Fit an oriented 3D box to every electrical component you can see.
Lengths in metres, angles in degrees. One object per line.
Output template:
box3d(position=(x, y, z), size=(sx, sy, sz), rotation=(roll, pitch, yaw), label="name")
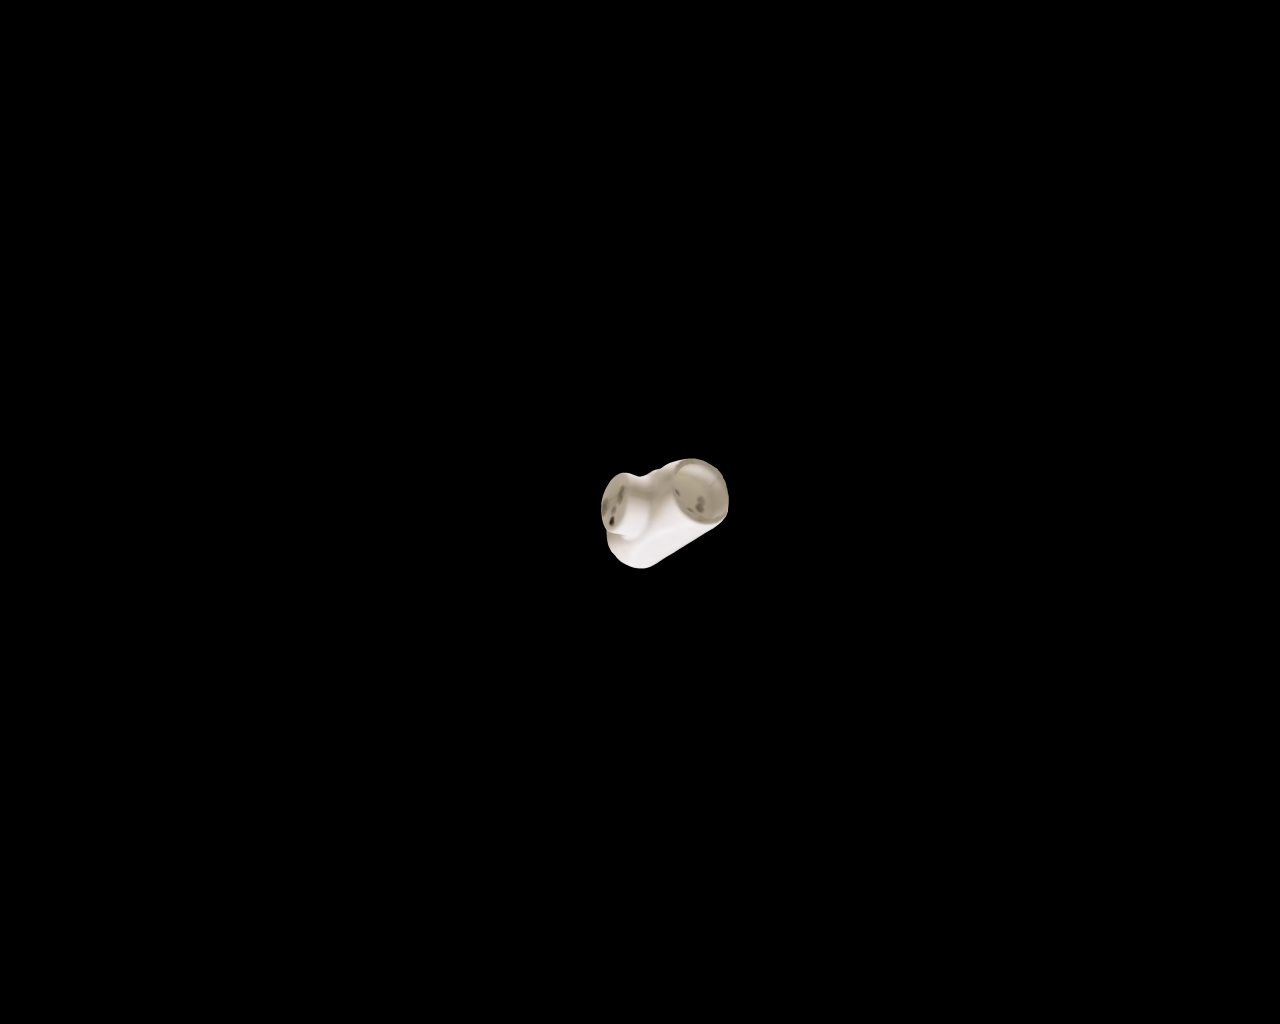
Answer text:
box3d(position=(0.001, -0.003, 0.650), size=(0.079, 0.044, 0.077), rotation=(15, -30, -28), label="electrical component")
